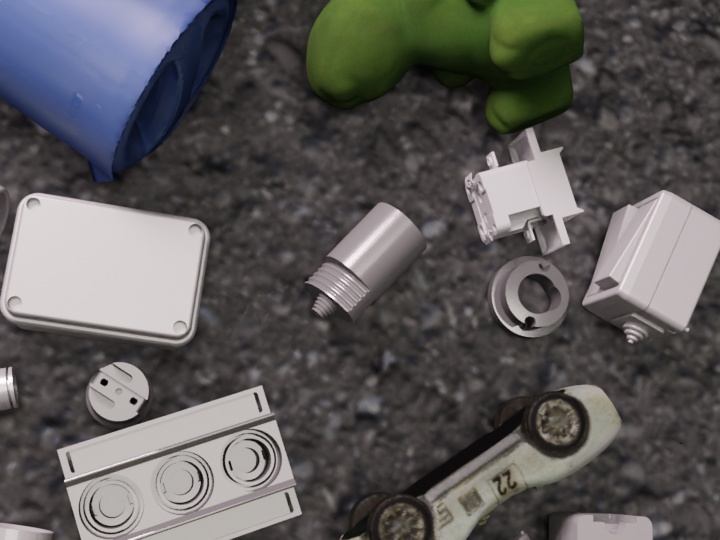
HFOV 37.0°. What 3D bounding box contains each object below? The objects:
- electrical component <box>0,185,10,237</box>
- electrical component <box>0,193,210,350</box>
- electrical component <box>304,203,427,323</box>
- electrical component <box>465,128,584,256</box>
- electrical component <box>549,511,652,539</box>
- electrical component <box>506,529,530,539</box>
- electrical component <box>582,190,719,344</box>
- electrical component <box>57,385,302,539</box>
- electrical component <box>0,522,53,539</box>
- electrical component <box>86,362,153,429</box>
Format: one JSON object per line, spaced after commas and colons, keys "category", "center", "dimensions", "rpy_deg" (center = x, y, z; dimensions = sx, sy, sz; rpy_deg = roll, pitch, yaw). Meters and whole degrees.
{"category": "electrical component", "center": [-0.244, -0.037, 0.642], "dimensions": [0.055, 0.048, 0.066], "rpy_deg": [17, 77, -1]}
{"category": "electrical component", "center": [-0.152, 0.003, 0.648], "dimensions": [0.113, 0.057, 0.078], "rpy_deg": [9, 78, -10]}
{"category": "electrical component", "center": [0.000, 0.000, 0.687], "dimensions": [0.043, 0.043, 0.081], "rpy_deg": [44, 75, -1]}
{"category": "electrical component", "center": [0.107, -0.048, 0.720], "dimensions": [0.064, 0.042, 0.081], "rpy_deg": [-16, 83, -10]}
{"category": "electrical component", "center": [0.149, 0.199, 0.676], "dimensions": [0.050, 0.056, 0.089], "rpy_deg": [4, 79, -11]}
{"category": "electrical component", "center": [0.080, 0.204, 0.644], "dimensions": [0.062, 0.096, 0.061], "rpy_deg": [-29, 86, 24]}
{"category": "electrical component", "center": [0.191, 0.002, 0.717], "dimensions": [0.061, 0.062, 0.096], "rpy_deg": [29, 76, -6]}
{"category": "electrical component", "center": [-0.106, 0.125, 0.632], "dimensions": [0.121, 0.063, 0.078], "rpy_deg": [-16, 84, -14]}
{"category": "electrical component", "center": [-0.205, 0.187, 0.611], "dimensions": [0.043, 0.043, 0.081], "rpy_deg": [11, 78, -10]}
{"category": "electrical component", "center": [-0.144, 0.074, 0.642], "dimensions": [0.040, 0.046, 0.040], "rpy_deg": [2, 80, -12]}
